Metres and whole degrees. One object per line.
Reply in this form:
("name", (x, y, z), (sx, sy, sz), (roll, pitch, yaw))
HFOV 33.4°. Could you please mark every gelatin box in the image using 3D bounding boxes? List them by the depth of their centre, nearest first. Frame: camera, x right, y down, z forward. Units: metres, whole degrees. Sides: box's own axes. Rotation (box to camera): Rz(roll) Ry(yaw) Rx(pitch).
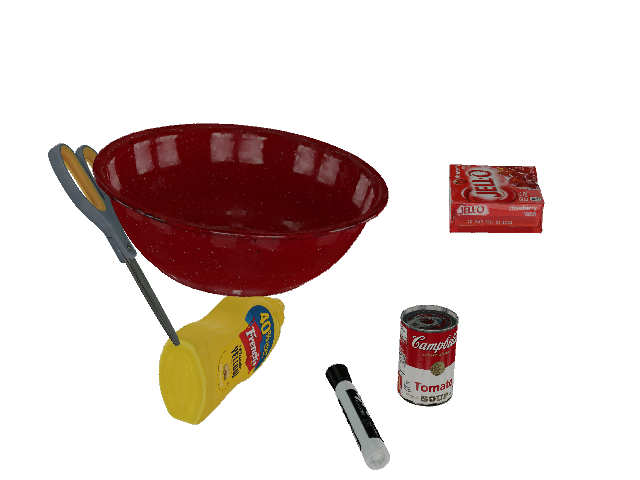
("gelatin box", (0.142, -0.035, 0.873), (0.073, 0.030, 0.089), (2, 24, 6))

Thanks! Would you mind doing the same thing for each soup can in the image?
("soup can", (0.126, 0.136, 1.266), (0.068, 0.102, 0.068), (1, 22, -1))

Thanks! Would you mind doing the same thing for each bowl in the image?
("bowl", (-0.046, -0.013, 0.593), (0.162, 0.055, 0.162), (6, 24, -3))

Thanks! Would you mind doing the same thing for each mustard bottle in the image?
("mustard bottle", (-0.092, 0.106, 1.110), (0.058, 0.096, 0.191), (12, 26, 25))

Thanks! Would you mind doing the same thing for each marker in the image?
("marker", (0.027, 0.134, 0.837), (0.020, 0.020, 0.121), (0, 27, -16))

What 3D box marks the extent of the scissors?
("scissors", (-0.176, -0.005, 0.952), (0.016, 0.201, 0.096), (-27, 22, 13))
